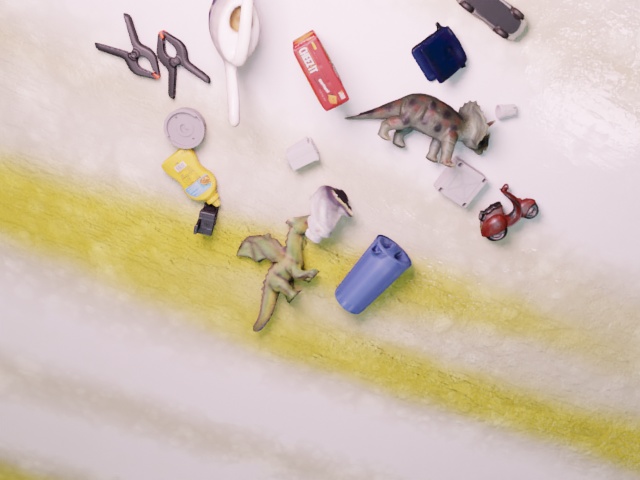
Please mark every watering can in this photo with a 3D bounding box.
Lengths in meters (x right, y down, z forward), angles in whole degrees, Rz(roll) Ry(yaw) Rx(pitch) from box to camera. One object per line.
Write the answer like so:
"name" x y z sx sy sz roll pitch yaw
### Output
"watering can" -0.210 -0.466 1.239 0.104 0.228 0.341 1 117 -22

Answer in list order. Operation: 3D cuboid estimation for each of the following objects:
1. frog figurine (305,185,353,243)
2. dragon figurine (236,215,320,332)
"frog figurine" 0.004 -0.074 1.475 0.158 0.140 0.121 -39 147 18
"dragon figurine" -0.148 0.086 1.580 0.243 0.123 0.406 45 105 -1
